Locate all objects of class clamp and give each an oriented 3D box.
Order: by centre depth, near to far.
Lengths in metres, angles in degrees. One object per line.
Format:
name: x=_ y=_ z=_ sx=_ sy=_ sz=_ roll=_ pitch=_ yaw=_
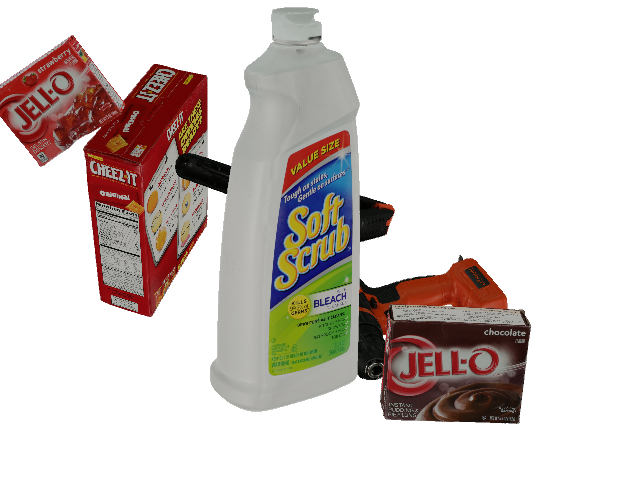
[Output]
clamp: x=-0.016 y=-0.027 z=0.980 sx=0.209 sy=0.036 sz=0.165 roll=10 pitch=21 yaw=-27

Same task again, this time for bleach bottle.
bleach bottle: x=-0.023 y=-0.021 z=0.690 sx=0.102 sy=0.251 sz=0.068 roll=-12 pitch=22 yaw=-32

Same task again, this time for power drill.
power drill: x=0.097 y=0.078 z=1.124 sx=0.187 sy=0.057 sz=0.184 roll=-6 pitch=28 yaw=-13

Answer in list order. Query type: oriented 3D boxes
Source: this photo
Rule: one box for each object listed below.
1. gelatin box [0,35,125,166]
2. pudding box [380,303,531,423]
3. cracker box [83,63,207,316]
gelatin box: x=-0.221 y=-0.116 z=0.891 sx=0.089 sy=0.073 sz=0.030 roll=-31 pitch=21 yaw=11
pudding box: x=0.108 y=0.099 z=0.862 sx=0.113 sy=0.090 sz=0.039 roll=1 pitch=23 yaw=-2
cracker box: x=-0.180 y=-0.053 z=1.133 sx=0.072 sy=0.214 sz=0.164 roll=15 pitch=44 yaw=11
